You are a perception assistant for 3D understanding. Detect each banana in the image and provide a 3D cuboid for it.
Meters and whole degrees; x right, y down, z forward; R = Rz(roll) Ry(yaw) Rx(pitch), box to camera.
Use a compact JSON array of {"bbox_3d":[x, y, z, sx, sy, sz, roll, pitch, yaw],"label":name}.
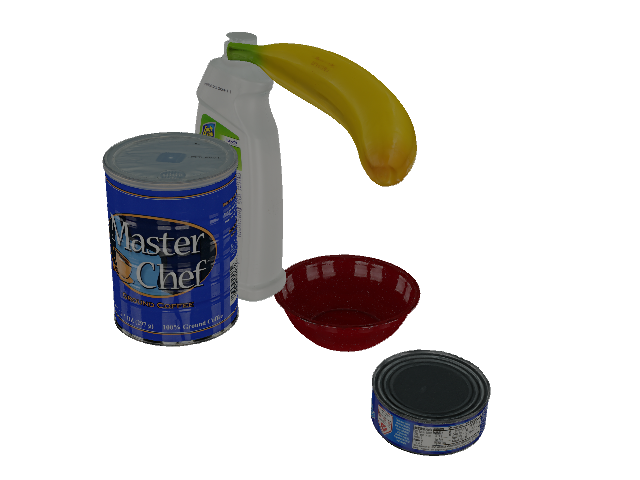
[{"bbox_3d":[0.013,-0.083,0.668,0.069,0.037,0.198,-18,36,-25],"label":"banana"}]

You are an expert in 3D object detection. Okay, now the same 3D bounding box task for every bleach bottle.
[{"bbox_3d":[-0.076,-0.073,1.031,0.103,0.251,0.067,19,28,28],"label":"bleach bottle"}]

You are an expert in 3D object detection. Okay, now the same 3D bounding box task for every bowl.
[{"bbox_3d":[0.028,0.076,1.184,0.162,0.055,0.162,1,28,-1],"label":"bowl"}]

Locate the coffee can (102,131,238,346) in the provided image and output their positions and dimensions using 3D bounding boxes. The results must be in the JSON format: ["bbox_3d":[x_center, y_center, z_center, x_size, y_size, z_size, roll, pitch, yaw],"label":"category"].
[{"bbox_3d":[-0.116,-0.003,0.843,0.103,0.140,0.103,1,27,-1],"label":"coffee can"}]

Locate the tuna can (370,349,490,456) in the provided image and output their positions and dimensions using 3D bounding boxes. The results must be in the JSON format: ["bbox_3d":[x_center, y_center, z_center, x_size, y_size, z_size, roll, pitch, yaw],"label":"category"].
[{"bbox_3d":[0.079,0.118,0.779,0.086,0.034,0.086,1,30,-1],"label":"tuna can"}]
